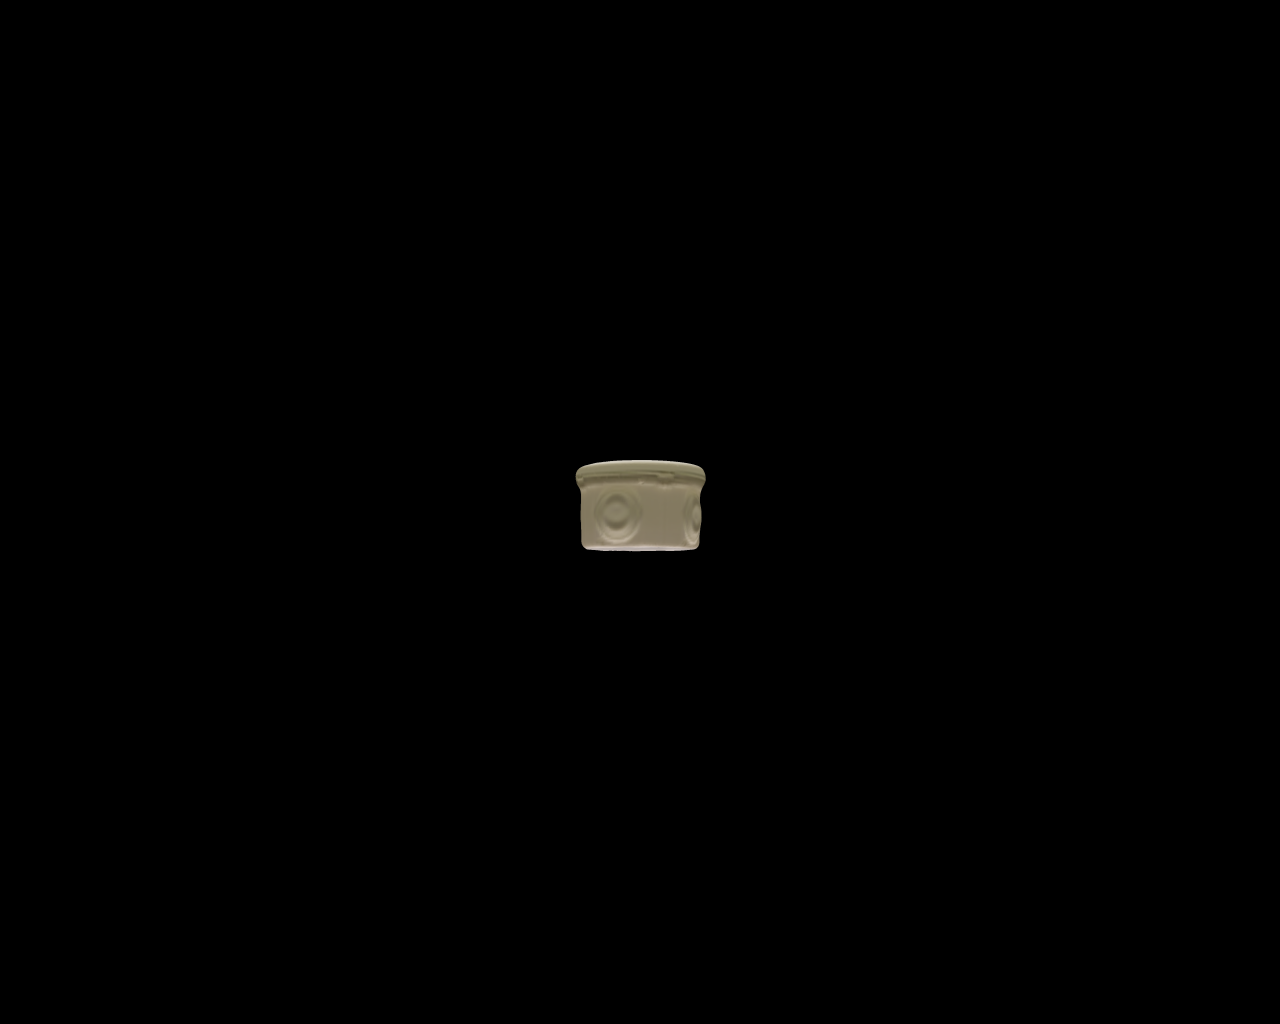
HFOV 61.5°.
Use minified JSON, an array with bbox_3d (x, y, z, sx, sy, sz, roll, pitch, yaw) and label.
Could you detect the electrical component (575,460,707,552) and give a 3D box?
[{"bbox_3d":[0.001,-0.003,0.650,0.080,0.051,0.080,0,-5,0],"label":"electrical component"}]
